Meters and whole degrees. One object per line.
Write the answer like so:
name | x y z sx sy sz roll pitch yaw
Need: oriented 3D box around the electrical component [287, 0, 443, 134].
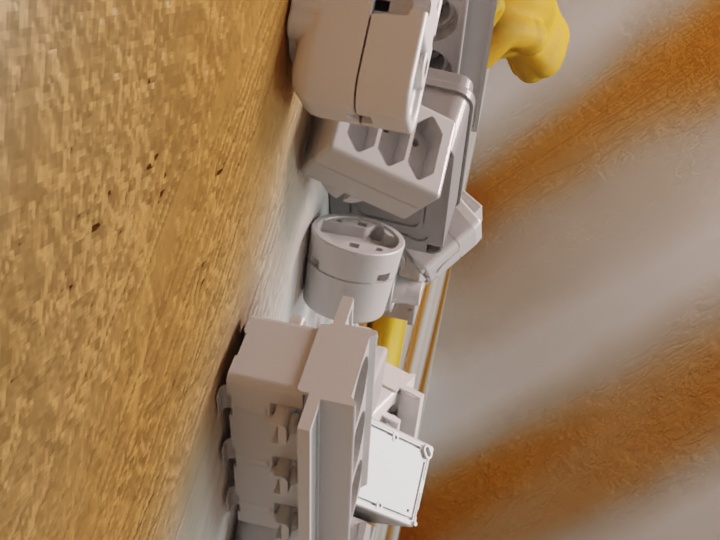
electrical component | 0.003 -0.115 0.486 0.054 0.059 0.095 43 59 -82

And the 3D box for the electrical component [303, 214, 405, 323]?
electrical component | -0.005 -0.001 0.633 0.055 0.055 0.047 -63 167 -65

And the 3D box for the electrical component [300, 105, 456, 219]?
electrical component | 0.001 -0.059 0.576 0.077 0.066 0.047 -29 -138 60

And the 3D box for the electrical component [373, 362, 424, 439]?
electrical component | 0.003 0.137 0.875 0.063 0.079 0.121 -39 146 -44

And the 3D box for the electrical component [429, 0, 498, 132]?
electrical component | 0.043 -0.146 0.683 0.121 0.079 0.063 92 5 -52

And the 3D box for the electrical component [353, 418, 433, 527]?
electrical component | 0.004 0.146 0.781 0.096 0.061 0.061 31 65 -38

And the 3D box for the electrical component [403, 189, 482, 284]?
electrical component | 0.039 -0.047 0.763 0.061 0.096 0.061 -41 169 -1

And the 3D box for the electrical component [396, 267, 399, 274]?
electrical component | 0.000 0.000 0.709 0.055 0.045 0.045 -56 157 -71

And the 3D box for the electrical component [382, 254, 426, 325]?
electrical component | 0.037 -0.013 0.965 0.099 0.048 0.099 -69 168 -54

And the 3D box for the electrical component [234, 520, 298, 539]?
electrical component | -0.040 0.163 0.626 0.138 0.052 0.073 -6 108 -82

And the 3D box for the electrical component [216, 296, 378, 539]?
electrical component | -0.029 0.079 0.519 0.121 0.063 0.078 93 11 -45

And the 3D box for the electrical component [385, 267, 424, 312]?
electrical component | 0.014 0.011 0.765 0.048 0.062 0.048 12 90 -83

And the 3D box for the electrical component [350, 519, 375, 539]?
electrical component | -0.042 0.262 0.740 0.105 0.060 0.186 75 27 -75

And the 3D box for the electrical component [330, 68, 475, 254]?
electrical component | 0.025 -0.070 0.661 0.113 0.078 0.057 91 16 -57

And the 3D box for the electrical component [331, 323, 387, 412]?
electrical component | -0.009 0.060 0.728 0.065 0.047 0.076 -60 160 -69
